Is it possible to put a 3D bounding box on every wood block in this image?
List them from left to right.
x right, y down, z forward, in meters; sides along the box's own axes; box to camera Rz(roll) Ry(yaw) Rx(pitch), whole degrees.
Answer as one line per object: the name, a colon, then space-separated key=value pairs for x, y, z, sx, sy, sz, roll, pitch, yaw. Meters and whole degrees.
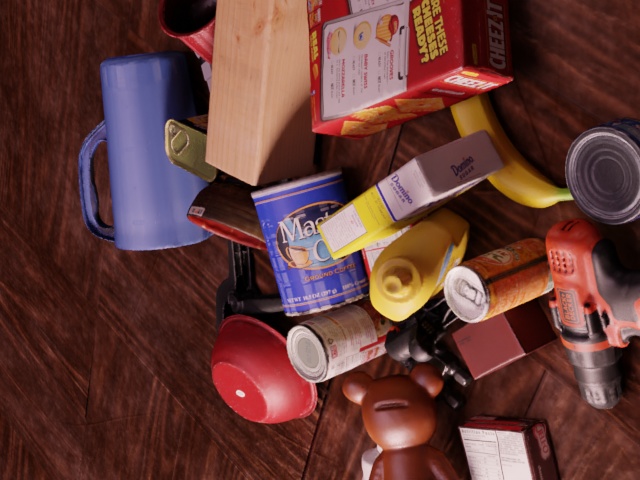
wood block: x=-0.058 y=-0.175 z=1.152 sx=0.090 sy=0.090 sz=0.206 roll=28 pitch=122 yaw=40

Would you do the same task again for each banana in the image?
banana: x=0.162 y=-0.100 z=0.975 sx=0.070 sy=0.037 sz=0.198 roll=-42 pitch=72 yaw=29

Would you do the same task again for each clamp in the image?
clamp: x=-0.089 y=0.078 z=1.342 sx=0.165 sy=0.036 sz=0.210 roll=52 pitch=141 yaw=35
clamp: x=0.102 y=0.090 z=1.059 sx=0.039 sy=0.120 sz=0.172 roll=51 pitch=149 yaw=4

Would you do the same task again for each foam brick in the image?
foam brick: x=0.175 y=0.091 z=1.020 sx=0.078 sy=0.051 sz=0.053 roll=-39 pitch=73 yaw=50

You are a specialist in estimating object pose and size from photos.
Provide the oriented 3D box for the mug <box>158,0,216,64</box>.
mug: x=-0.110 y=-0.254 z=1.191 sx=0.117 sy=0.081 sz=0.093 roll=-35 pitch=57 yaw=12

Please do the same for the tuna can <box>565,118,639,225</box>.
tuna can: x=0.247 y=-0.056 z=0.887 sx=0.086 sy=0.033 sz=0.086 roll=23 pitch=122 yaw=44

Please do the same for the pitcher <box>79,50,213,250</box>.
pitcher: x=-0.218 y=-0.111 z=1.348 sx=0.145 sy=0.149 sz=0.243 roll=8 pitch=108 yaw=55

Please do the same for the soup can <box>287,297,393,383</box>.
soup can: x=0.023 y=0.109 z=1.172 sx=0.069 sy=0.102 sz=0.068 roll=23 pitch=122 yaw=43

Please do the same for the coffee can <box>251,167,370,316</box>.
coffee can: x=-0.008 y=0.001 z=1.164 sx=0.103 sy=0.102 sz=0.140 roll=-11 pitch=96 yaw=52

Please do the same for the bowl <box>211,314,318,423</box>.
bowl: x=-0.082 y=0.173 z=1.327 sx=0.162 sy=0.055 sz=0.162 roll=27 pitch=139 yaw=27

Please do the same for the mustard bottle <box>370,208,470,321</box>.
mustard bottle: x=0.088 y=0.026 z=0.978 sx=0.058 sy=0.191 sz=0.096 roll=34 pitch=105 yaw=10

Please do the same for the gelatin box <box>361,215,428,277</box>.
gelatin box: x=0.081 y=0.002 z=1.116 sx=0.089 sy=0.030 sz=0.073 roll=-12 pitch=94 yaw=50

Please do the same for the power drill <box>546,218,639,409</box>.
power drill: x=0.277 y=0.076 z=0.874 sx=0.188 sy=0.057 sz=0.184 roll=8 pitch=126 yaw=45

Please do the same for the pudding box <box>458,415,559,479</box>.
pudding box: x=0.192 y=0.234 z=1.069 sx=0.090 sy=0.039 sz=0.113 roll=-6 pitch=98 yaw=53

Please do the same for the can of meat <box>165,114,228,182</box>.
can of meat: x=-0.122 y=-0.116 z=1.270 sx=0.102 sy=0.083 sz=0.057 roll=27 pitch=125 yaw=42

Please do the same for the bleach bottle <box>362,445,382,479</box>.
bleach bottle: x=0.069 y=0.331 z=1.240 sx=0.103 sy=0.067 sz=0.251 roll=23 pitch=119 yaw=41

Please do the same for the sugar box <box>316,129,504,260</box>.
sugar box: x=0.080 y=-0.039 z=0.990 sx=0.177 sy=0.093 sz=0.048 roll=-30 pitch=85 yaw=56

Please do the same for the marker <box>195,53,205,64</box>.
marker: x=-0.156 y=-0.252 z=1.309 sx=0.121 sy=0.020 sz=0.020 roll=61 pitch=141 yaw=13

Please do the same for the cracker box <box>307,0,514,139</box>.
cracker box: x=0.076 y=-0.198 z=0.979 sx=0.214 sy=0.071 sz=0.164 roll=-15 pitch=74 yaw=52

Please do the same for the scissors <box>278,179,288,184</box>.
scissors: x=-0.025 y=-0.032 z=1.240 sx=0.096 sy=0.016 sz=0.202 roll=20 pitch=120 yaw=48
